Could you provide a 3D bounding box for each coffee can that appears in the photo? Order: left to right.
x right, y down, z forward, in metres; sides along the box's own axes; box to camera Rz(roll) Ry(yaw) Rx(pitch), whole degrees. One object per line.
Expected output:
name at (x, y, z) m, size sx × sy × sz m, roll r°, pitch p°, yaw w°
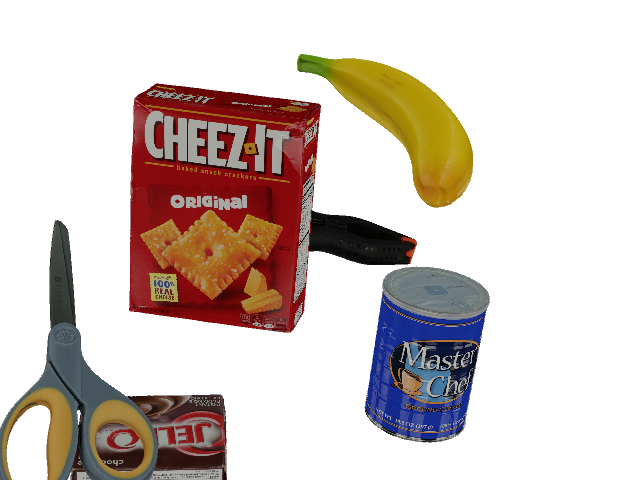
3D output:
coffee can at (0.102, 0.110, 1.042) m, size 0.103 × 0.140 × 0.103 m, roll 6°, pitch 22°, yaw -3°

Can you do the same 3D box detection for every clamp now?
clamp at (0.008, -0.005, 1.207) m, size 0.210 × 0.036 × 0.164 m, roll 15°, pitch 20°, yaw -7°

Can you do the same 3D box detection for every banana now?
banana at (0.052, -0.071, 0.663) m, size 0.069 × 0.037 × 0.198 m, roll -12°, pitch 33°, yaw -20°

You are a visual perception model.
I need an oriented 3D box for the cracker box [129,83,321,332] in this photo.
cracker box at (-0.093, -0.028, 1.005) m, size 0.164 × 0.214 × 0.072 m, roll 8°, pitch 21°, yaw 8°

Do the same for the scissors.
scissors at (-0.133, 0.070, 0.628) m, size 0.096 × 0.201 × 0.016 m, roll 14°, pitch -45°, yaw -8°

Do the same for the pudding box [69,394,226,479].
pudding box at (-0.127, 0.157, 0.808) m, size 0.113 × 0.039 × 0.090 m, roll -2°, pitch 26°, yaw -5°
